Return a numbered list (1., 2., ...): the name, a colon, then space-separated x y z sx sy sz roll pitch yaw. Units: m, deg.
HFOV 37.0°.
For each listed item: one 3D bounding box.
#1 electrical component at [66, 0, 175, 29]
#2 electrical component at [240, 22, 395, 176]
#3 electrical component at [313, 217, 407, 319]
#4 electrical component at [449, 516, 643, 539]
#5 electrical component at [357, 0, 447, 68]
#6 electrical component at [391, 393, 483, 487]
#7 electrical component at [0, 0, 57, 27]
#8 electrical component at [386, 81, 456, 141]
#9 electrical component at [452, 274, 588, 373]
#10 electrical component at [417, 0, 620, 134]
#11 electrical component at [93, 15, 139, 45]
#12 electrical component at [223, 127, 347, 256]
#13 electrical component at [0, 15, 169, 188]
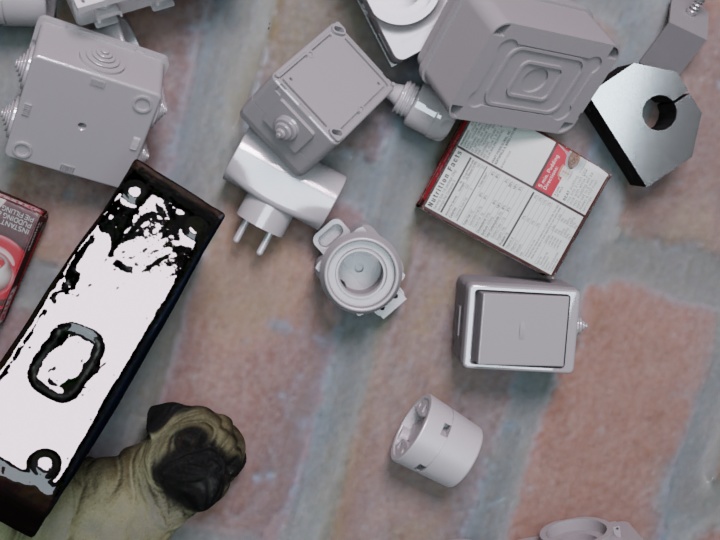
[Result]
1. electrical component: -0.139 -0.209 0.710 0.121 0.063 0.078 -21 70 -16
2. electrical component: -0.034 -0.110 0.729 0.061 0.061 0.096 47 50 -7
3. electrical component: 0.000 0.000 0.763 0.058 0.057 0.078 -41 97 2
4. electrical component: 0.119 0.234 0.774 0.186 0.105 0.060 -10 98 -2
5. electrical component: 0.027 -0.248 0.733 0.105 0.060 0.186 -28 98 1
6. electrical component: 0.057 0.125 0.784 0.047 0.055 0.055 31 94 -10
7. electrical component: -0.233 -0.192 0.730 0.047 0.055 0.055 4 97 -7
8. electrical component: 0.039 -0.118 0.763 0.061 0.035 0.035 27 95 -4
9. electrical component: 0.118 0.039 0.772 0.096 0.061 0.061 3 97 -3
10. electrical component: 0.104 -0.143 0.719 0.113 0.057 0.078 3 133 -33
11. electrical component: -0.188 -0.145 0.745 0.065 0.044 0.044 -20 98 4
12. electrical component: -0.062 -0.049 0.761 0.077 0.044 0.079 28 95 -6
13. electrical component: -0.183 -0.108 0.717 0.100 0.048 0.099 16 128 -20
